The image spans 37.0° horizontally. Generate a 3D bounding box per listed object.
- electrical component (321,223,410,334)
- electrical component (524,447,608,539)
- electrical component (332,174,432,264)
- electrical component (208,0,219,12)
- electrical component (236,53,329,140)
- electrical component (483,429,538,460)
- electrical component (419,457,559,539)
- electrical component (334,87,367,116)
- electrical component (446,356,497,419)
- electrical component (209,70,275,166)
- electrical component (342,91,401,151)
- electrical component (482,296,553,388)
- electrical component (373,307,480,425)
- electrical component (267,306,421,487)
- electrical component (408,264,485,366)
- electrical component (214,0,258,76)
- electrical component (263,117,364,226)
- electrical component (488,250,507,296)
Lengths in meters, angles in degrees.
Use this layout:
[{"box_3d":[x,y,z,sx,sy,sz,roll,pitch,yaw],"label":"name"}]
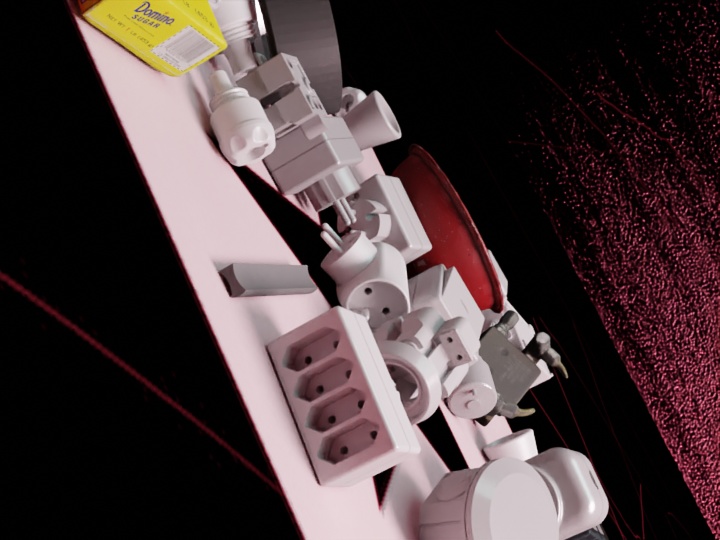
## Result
[{"box_3d":[0.000,0.000,0.738,0.079,0.043,0.077,48,13,-15],"label":"electrical component"},{"box_3d":[0.112,0.159,0.719,0.059,0.095,0.053,29,36,-65],"label":"electrical component"},{"box_3d":[0.008,-0.035,0.826,0.077,0.047,0.065,1,61,-61],"label":"electrical component"},{"box_3d":[-0.103,-0.186,0.691,0.043,0.062,0.043,55,15,-23],"label":"electrical component"},{"box_3d":[-0.060,-0.108,0.708,0.066,0.055,0.048,62,14,0],"label":"electrical component"},{"box_3d":[0.135,0.170,0.895,0.065,0.044,0.044,68,15,5],"label":"electrical component"},{"box_3d":[0.079,0.156,0.650,0.080,0.051,0.080,17,65,-40],"label":"electrical component"},{"box_3d":[-0.002,-0.149,1.032,0.061,0.035,0.035,37,28,-64],"label":"electrical component"},{"box_3d":[0.087,0.086,0.884,0.040,0.040,0.078,52,17,-34],"label":"electrical component"},{"box_3d":[-0.078,-0.097,0.670,0.061,0.035,0.035,64,14,19],"label":"electrical component"},{"box_3d":[-0.004,-0.114,0.891,0.044,0.065,0.044,56,16,-24],"label":"electrical component"},{"box_3d":[0.132,0.074,1.020,0.096,0.061,0.061,43,23,-52],"label":"electrical component"},{"box_3d":[0.030,0.062,0.676,0.058,0.078,0.057,61,33,-10],"label":"electrical component"},{"box_3d":[-0.002,0.071,0.589,0.076,0.047,0.083,26,38,-65],"label":"electrical component"},{"box_3d":[0.056,0.043,0.816,0.061,0.061,0.096,58,14,-12],"label":"electrical component"},{"box_3d":[-0.090,-0.165,0.739,0.048,0.048,0.062,-36,105,-76],"label":"electrical component"},{"box_3d":[-0.024,-0.066,0.770,0.075,0.047,0.083,61,14,-1],"label":"electrical component"},{"box_3d":[0.092,0.000,1.013,0.076,0.066,0.047,60,14,-8],"label":"electrical component"}]
